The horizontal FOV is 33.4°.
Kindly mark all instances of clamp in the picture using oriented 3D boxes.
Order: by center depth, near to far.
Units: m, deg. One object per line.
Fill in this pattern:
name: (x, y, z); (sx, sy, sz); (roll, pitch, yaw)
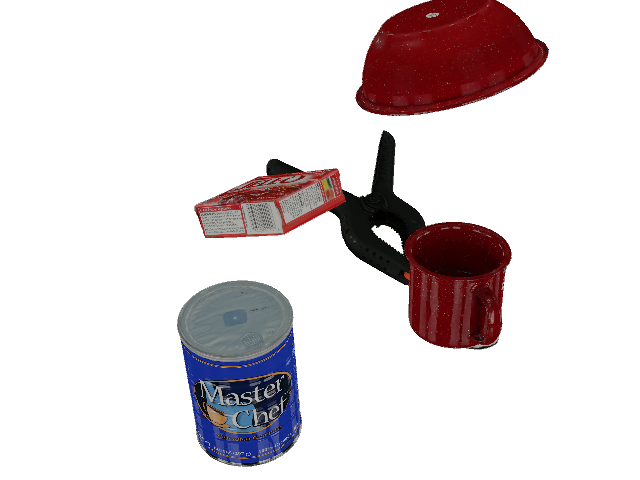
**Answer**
clamp: (0.043, -0.034, 1.169); (0.164, 0.210, 0.036); (-11, -37, -21)

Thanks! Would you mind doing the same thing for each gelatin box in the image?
gelatin box: (-0.038, -0.028, 0.801); (0.089, 0.030, 0.073); (-2, 19, 43)

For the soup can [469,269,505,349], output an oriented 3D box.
soup can: (0.194, 0.077, 1.338); (0.068, 0.102, 0.068); (1, 23, -1)

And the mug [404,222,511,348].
mug: (0.125, 0.047, 0.942); (0.093, 0.081, 0.117); (-15, 35, -21)

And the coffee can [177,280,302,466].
coffee can: (-0.072, 0.122, 0.982); (0.103, 0.140, 0.103); (-2, 37, 2)

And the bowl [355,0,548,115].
bowl: (0.100, -0.159, 0.869); (0.162, 0.055, 0.162); (-15, 25, 7)
